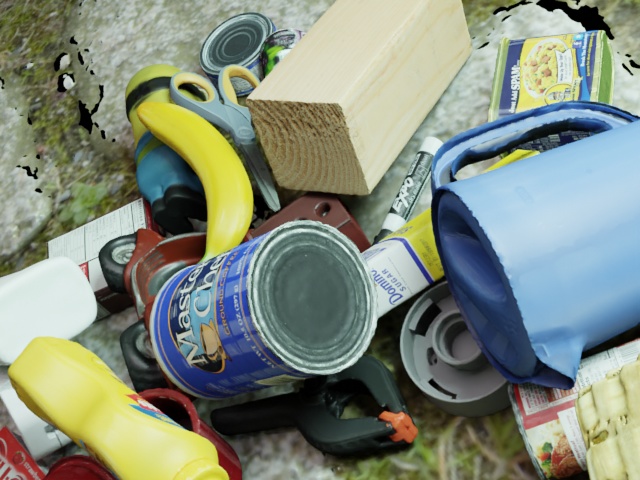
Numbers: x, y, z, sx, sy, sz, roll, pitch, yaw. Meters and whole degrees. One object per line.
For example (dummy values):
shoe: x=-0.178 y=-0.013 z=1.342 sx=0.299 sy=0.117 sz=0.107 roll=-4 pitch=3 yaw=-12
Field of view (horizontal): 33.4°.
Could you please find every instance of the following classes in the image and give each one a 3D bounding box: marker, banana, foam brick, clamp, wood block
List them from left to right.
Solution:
banana: x=-0.098 y=-0.056 z=0.879 sx=0.069 sy=0.037 sz=0.198 roll=-15 pitch=51 yaw=-12
clamp: x=-0.006 y=0.121 z=0.795 sx=0.172 sy=0.039 sz=0.120 roll=27 pitch=79 yaw=48
foam brick: x=-0.006 y=0.001 z=0.873 sx=0.078 sy=0.051 sz=0.053 roll=-35 pitch=47 yaw=3
wood block: x=0.039 y=-0.136 z=0.886 sx=0.091 sy=0.090 sz=0.205 roll=7 pitch=44 yaw=33
marker: x=0.070 y=-0.032 z=0.875 sx=0.020 sy=0.020 sz=0.121 roll=12 pitch=64 yaw=36

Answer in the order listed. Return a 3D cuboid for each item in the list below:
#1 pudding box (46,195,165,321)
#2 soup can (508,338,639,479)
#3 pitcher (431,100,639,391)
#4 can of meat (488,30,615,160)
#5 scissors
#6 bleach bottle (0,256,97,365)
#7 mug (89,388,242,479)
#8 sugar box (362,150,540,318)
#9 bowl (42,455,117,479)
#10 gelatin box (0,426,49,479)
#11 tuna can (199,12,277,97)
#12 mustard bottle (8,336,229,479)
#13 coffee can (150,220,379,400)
pudding box: x=-0.195 y=0.021 z=0.977 sx=0.113 sy=0.039 sz=0.090 roll=-23 pitch=49 yaw=12
soup can: x=0.179 y=0.107 z=0.676 sx=0.102 sy=0.068 sz=0.068 roll=-22 pitch=49 yaw=14
pitcher: x=0.198 y=-0.022 z=0.687 sx=0.242 sy=0.149 sz=0.145 roll=-22 pitch=13 yaw=-9
can of meat: x=0.185 y=-0.117 z=0.846 sx=0.084 sy=0.057 sz=0.102 roll=-3 pitch=57 yaw=26
scissors: x=-0.086 y=-0.096 z=0.934 sx=0.096 sy=0.016 sz=0.202 roll=6 pitch=41 yaw=-10
bleach bottle: x=-0.300 y=0.069 z=0.953 sx=0.102 sy=0.068 sz=0.251 roll=-32 pitch=14 yaw=-35
mug: x=-0.110 y=0.178 z=0.781 sx=0.093 sy=0.081 sz=0.117 roll=-15 pitch=51 yaw=20
sugar box: x=0.090 y=-0.003 z=0.794 sx=0.176 sy=0.048 sz=0.093 roll=-31 pitch=3 yaw=4
bowl: x=-0.178 y=0.234 z=0.738 sx=0.162 sy=0.055 sz=0.162 roll=6 pitch=99 yaw=45
gelatin box: x=-0.261 y=0.208 z=0.883 sx=0.073 sy=0.030 sz=0.089 roll=-47 pitch=48 yaw=-9
tuna can: x=-0.077 y=-0.186 z=1.065 sx=0.086 sy=0.033 sz=0.086 roll=-16 pitch=51 yaw=20
mustard bottle: x=-0.122 y=0.132 z=0.698 sx=0.192 sy=0.096 sz=0.058 roll=27 pitch=73 yaw=41
coffee can: x=-0.042 y=0.052 z=0.741 sx=0.141 sy=0.102 sz=0.102 roll=-22 pitch=42 yaw=53
